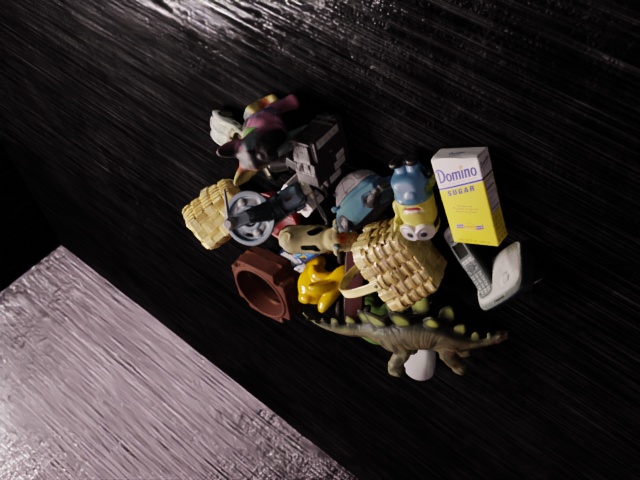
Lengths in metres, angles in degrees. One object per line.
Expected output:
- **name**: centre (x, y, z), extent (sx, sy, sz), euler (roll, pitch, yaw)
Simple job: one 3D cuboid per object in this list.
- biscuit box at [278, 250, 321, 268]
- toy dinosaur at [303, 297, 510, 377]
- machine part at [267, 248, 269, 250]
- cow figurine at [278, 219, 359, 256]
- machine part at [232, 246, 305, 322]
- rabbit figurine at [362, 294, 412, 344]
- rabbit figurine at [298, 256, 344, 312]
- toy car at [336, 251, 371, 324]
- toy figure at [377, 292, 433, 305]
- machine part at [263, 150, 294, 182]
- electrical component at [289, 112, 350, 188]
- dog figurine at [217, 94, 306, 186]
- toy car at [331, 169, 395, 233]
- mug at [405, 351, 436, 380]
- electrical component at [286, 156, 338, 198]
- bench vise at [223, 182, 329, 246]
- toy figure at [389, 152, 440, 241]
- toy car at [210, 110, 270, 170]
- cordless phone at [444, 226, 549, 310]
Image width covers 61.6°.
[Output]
- **biscuit box**: centre (-0.043, 0.021, 1.439), extent (0.059, 0.063, 0.203), euler (48, 150, -8)
- **toy dinosaur**: centre (0.192, 0.213, 1.252), extent (0.472, 0.105, 0.198), euler (-6, 121, 21)
- **machine part**: centre (-0.115, 0.101, 1.618), extent (0.243, 0.079, 0.079), euler (34, 150, 17)
- **cow figurine**: centre (-0.003, -0.004, 1.264), extent (0.195, 0.085, 0.127), euler (0, 176, 12)
- **machine part**: centre (-0.148, 0.129, 1.537), extent (0.202, 0.087, 0.200), euler (23, 140, 30)
- **rabbit figurine**: centre (0.188, 0.209, 1.360), extent (0.159, 0.121, 0.170), euler (44, 136, -10)
- **rabbit figurine**: centre (0.024, 0.107, 1.410), extent (0.173, 0.162, 0.121), euler (-14, 107, 36)
- **toy car**: centre (0.086, 0.110, 1.324), extent (0.089, 0.053, 0.202), euler (3, 102, 12)
- **toy figure**: centre (0.200, 0.118, 1.279), extent (0.155, 0.058, 0.064), euler (16, 151, 30)
- **machine part**: centre (-0.100, -0.180, 1.272), extent (0.139, 0.039, 0.084), euler (-2, 120, 54)
- **electrical component**: centre (0.003, -0.172, 1.078), extent (0.058, 0.115, 0.134), euler (24, 144, 33)
- **dog figurine**: centre (-0.130, -0.203, 1.094), extent (0.192, 0.219, 0.108), euler (10, 134, 43)
- **toy car**: centre (0.083, -0.090, 1.106), extent (0.103, 0.109, 0.161), euler (55, 144, 13)
- **mug**: centre (0.262, 0.302, 1.434), extent (0.110, 0.081, 0.107), euler (32, 138, 30)
- **electrical component**: centre (-0.015, -0.154, 1.190), extent (0.119, 0.048, 0.074), euler (33, 149, 18)
- **bench vise**: centre (-0.122, -0.058, 1.146), extent (0.224, 0.240, 0.128), euler (-15, 94, 20)
- **toy figure**: centre (0.183, -0.080, 1.017), extent (0.082, 0.089, 0.179), euler (14, 132, 47)
- **toy car**: centre (-0.190, -0.235, 1.256), extent (0.202, 0.056, 0.073), euler (36, 132, 24)
- **cordless phone**: centre (0.319, 0.030, 1.012), extent (0.184, 0.089, 0.146), euler (57, 154, 14)
